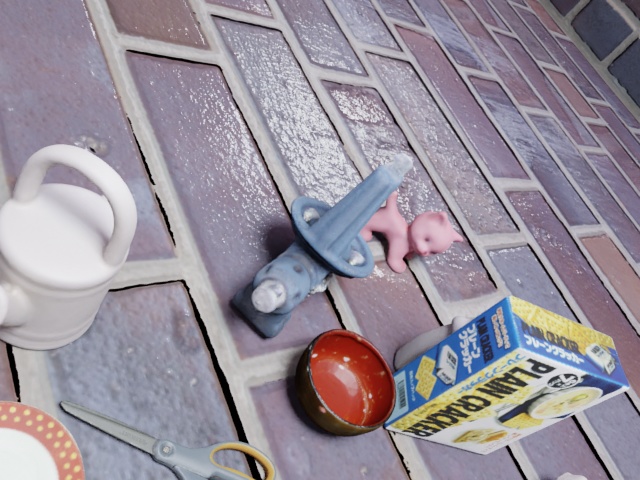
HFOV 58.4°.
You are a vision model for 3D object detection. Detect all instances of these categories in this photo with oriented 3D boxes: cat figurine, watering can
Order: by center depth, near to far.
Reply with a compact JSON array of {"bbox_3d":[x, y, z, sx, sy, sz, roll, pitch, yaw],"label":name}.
[{"bbox_3d":[-0.208,0.008,0.456,0.101,0.193,0.173,23,44,-22],"label":"watering can"},{"bbox_3d":[0.134,-0.017,0.815,0.128,0.117,0.067,42,40,-1],"label":"cat figurine"}]

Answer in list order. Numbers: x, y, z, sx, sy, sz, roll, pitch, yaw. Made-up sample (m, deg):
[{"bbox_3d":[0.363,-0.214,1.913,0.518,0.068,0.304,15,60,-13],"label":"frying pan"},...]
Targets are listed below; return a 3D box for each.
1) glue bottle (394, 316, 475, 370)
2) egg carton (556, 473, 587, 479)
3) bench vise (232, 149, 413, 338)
[{"bbox_3d":[0.167,0.122,0.678,0.078,0.173,0.037,29,42,-15],"label":"glue bottle"},{"bbox_3d":[0.282,0.340,0.663,0.151,0.069,0.107,-3,58,-41],"label":"egg carton"},{"bbox_3d":[0.015,0.009,0.617,0.122,0.219,0.207,33,41,-11],"label":"bench vise"}]
